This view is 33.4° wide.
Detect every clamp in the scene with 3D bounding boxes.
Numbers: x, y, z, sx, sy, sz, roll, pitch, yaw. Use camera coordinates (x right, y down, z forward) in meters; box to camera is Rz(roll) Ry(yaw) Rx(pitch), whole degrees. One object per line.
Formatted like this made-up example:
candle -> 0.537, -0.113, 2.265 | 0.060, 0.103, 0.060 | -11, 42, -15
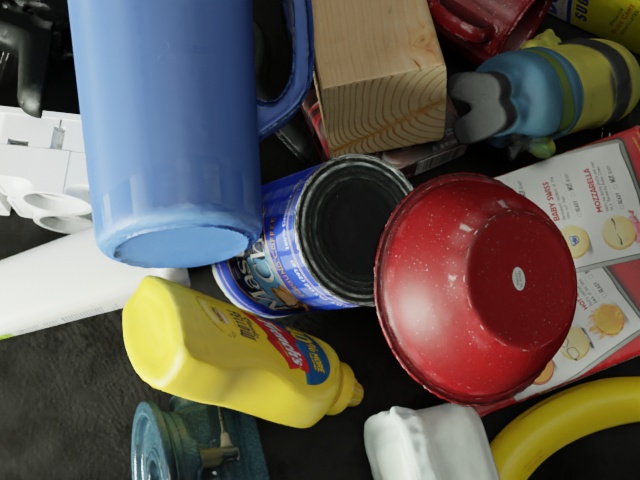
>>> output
clamp -> -0.199, -0.158, 0.837 | 0.164, 0.036, 0.210 | -13, 40, -39
clamp -> -0.066, -0.126, 0.862 | 0.120, 0.039, 0.171 | 0, 74, -1

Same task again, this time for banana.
banana -> 0.185, 0.148, 0.799 | 0.197, 0.037, 0.069 | -33, 96, -9

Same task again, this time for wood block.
wood block -> 0.031, -0.177, 0.826 | 0.091, 0.090, 0.206 | -11, 59, -1

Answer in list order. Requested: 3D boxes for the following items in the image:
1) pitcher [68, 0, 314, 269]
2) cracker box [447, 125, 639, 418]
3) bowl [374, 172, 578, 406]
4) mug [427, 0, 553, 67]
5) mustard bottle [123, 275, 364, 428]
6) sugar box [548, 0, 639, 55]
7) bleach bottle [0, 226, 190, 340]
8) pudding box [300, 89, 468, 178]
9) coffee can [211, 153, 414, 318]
pitcher -> -0.092, -0.109, 0.718 | 0.149, 0.144, 0.243 | -16, 71, 26
cracker box -> 0.174, 0.027, 0.812 | 0.213, 0.072, 0.164 | -20, 76, -7
bowl -> 0.117, 0.029, 0.710 | 0.161, 0.055, 0.162 | 5, 80, -28
mug -> 0.125, -0.183, 0.854 | 0.081, 0.093, 0.117 | 36, 37, 13
mustard bottle -> -0.042, 0.088, 0.754 | 0.058, 0.191, 0.096 | -56, 38, 13
sugar box -> 0.244, -0.201, 0.869 | 0.176, 0.093, 0.048 | 24, 74, 5
bleach bottle -> -0.223, 0.042, 0.776 | 0.250, 0.102, 0.068 | -18, 84, -8
pudding box -> 0.051, -0.091, 0.857 | 0.113, 0.039, 0.090 | -20, 74, -9
coffee can -> -0.005, 0.001, 0.761 | 0.102, 0.141, 0.103 | 4, 81, -29
